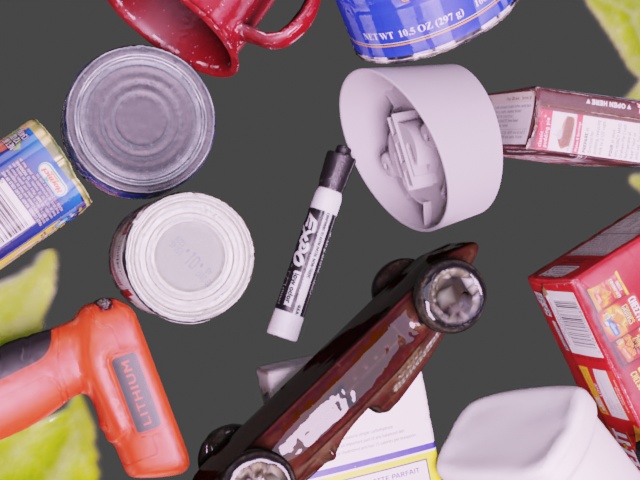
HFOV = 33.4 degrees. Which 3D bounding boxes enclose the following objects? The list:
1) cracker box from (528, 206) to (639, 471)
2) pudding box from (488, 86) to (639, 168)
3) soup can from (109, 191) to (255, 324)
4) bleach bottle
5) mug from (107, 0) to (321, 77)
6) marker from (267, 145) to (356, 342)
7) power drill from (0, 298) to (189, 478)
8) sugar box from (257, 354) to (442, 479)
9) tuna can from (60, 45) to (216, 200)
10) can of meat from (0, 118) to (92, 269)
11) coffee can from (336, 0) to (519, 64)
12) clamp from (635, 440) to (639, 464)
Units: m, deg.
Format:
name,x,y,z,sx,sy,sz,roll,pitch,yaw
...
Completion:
name,x,y,z,sx,sy,sz,roll,pitch,yaw
cracker box,0.260,0.043,0.681,0.213,0.072,0.164,-30,99,-14
pudding box,0.140,-0.065,0.629,0.090,0.114,0.039,5,91,-14
soup can,-0.077,0.009,0.576,0.068,0.102,0.068,0,89,-14
bleach bottle,0.182,0.192,0.634,0.250,0.103,0.068,47,56,-19
mug,-0.053,-0.145,0.585,0.117,0.093,0.081,28,75,21
marker,-0.004,0.001,0.638,0.020,0.020,0.121,20,85,-14
power drill,-0.168,0.122,0.562,0.187,0.057,0.184,-19,92,-21
sugar box,0.025,0.152,0.631,0.093,0.048,0.176,-10,89,-13
tuna can,-0.103,-0.066,0.605,0.086,0.034,0.086,0,89,-15
can of meat,-0.168,-0.014,0.553,0.084,0.102,0.057,-37,98,-15
coffee can,0.041,-0.183,0.583,0.102,0.103,0.140,-33,121,-13
clamp,0.293,0.124,0.637,0.164,0.036,0.209,-49,115,-7
